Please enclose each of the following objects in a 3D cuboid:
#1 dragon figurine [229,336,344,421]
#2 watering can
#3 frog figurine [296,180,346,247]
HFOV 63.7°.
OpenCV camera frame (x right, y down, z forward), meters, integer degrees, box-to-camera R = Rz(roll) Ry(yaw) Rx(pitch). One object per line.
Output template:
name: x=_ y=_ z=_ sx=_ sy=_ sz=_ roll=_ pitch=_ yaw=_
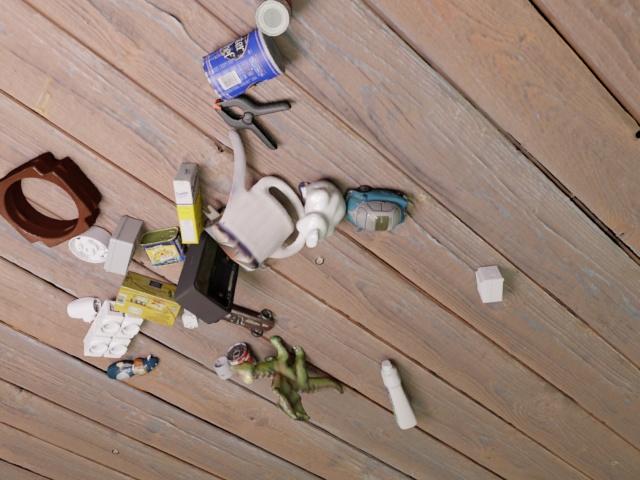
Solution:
dragon figurine: x=-0.078 y=0.434 z=1.510 sx=0.407 sy=0.248 sz=0.120 roll=31 pitch=114 yaw=-17
watering can: x=-0.167 y=-0.073 z=1.229 sx=0.227 sy=0.104 sz=0.342 roll=-47 pitch=119 yaw=-16
frog figurine: x=0.004 y=-0.062 z=1.229 sx=0.123 sy=0.163 sz=0.134 roll=-4 pitch=123 yaw=0
